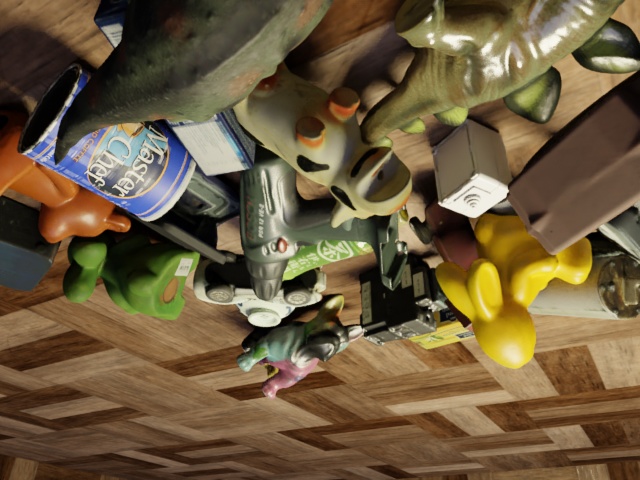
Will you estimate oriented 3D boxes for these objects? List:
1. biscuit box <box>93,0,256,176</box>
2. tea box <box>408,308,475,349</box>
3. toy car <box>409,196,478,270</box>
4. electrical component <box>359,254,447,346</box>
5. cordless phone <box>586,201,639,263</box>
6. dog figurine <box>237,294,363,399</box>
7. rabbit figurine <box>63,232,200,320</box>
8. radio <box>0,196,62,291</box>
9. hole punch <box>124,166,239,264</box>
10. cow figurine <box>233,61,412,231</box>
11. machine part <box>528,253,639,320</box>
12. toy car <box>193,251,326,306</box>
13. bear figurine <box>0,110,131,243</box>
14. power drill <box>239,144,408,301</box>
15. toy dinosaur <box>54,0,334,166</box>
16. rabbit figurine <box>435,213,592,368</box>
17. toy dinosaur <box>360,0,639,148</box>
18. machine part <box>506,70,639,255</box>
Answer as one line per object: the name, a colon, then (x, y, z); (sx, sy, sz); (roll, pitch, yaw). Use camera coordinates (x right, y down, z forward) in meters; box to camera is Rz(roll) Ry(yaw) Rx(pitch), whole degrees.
biscuit box: (-0.124, -0.148, 0.508); (0.059, 0.063, 0.202); (-8, 146, 14)
tea box: (0.221, 0.101, 0.850); (0.170, 0.098, 0.068); (-25, 139, 30)
toy car: (0.178, -0.003, 0.717); (0.089, 0.053, 0.202); (-37, 138, 4)
electrical component: (0.127, 0.090, 0.820); (0.134, 0.115, 0.058); (-23, 142, 35)
cordless phone: (0.330, -0.015, 0.697); (0.146, 0.088, 0.184); (29, 157, -37)
dog figurine: (-0.029, 0.179, 0.975); (0.219, 0.191, 0.108); (-33, 100, 7)
rabbit figurine: (-0.281, 0.042, 0.737); (0.170, 0.121, 0.159); (19, -170, 13)
radio: (-0.477, -0.014, 0.720); (0.229, 0.073, 0.131); (26, 139, -35)
hole punch: (-0.165, -0.037, 0.677); (0.116, 0.092, 0.142); (13, 165, 45)
cow figurine: (0.001, -0.087, 0.510); (0.195, 0.085, 0.127); (37, 163, 19)
machine part: (0.335, 0.062, 0.705); (0.079, 0.079, 0.243); (9, 172, -12)
toy car: (-0.091, 0.061, 0.820); (0.202, 0.073, 0.056); (2, 143, -1)
bear figurine: (-0.325, -0.048, 0.619); (0.120, 0.132, 0.195); (21, 151, 27)
power drill: (-0.001, -0.002, 0.641); (0.208, 0.086, 0.231); (13, 128, 25)
toy dinosaur: (-0.050, -0.155, 0.325); (0.131, 0.192, 0.404); (34, 106, -24)
rabbit figurine: (0.227, 0.061, 0.638); (0.162, 0.173, 0.122); (22, 165, -23)
toy dinosaur: (0.143, -0.168, 0.434); (0.198, 0.105, 0.471); (20, 151, -33)
machine part: (0.288, -0.083, 0.493); (0.201, 0.087, 0.201); (-23, 161, -33)
